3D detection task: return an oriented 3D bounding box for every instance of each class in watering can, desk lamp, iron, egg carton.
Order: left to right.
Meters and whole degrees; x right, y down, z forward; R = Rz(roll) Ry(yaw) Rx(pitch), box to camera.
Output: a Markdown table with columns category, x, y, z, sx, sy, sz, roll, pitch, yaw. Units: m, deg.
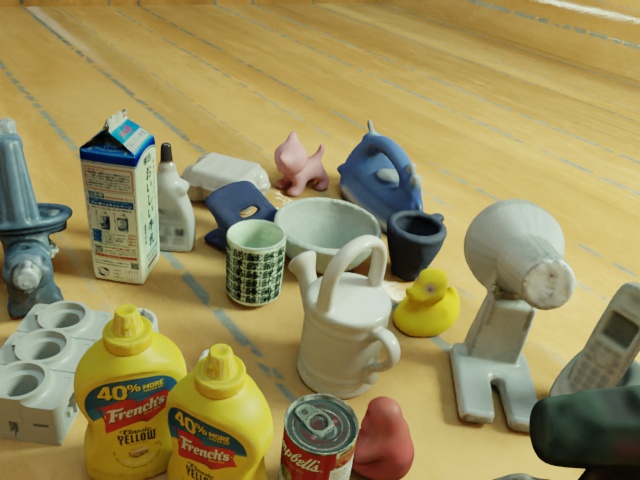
| category | x | y | z | sx | sy | sz | roll | pitch | yaw |
| --- | --- | --- | --- | --- | --- | --- | --- | --- | --- |
| egg carton | -0.168 | -0.103 | 1.028 | 0.150 | 0.069 | 0.107 | 14 | 32 | 10 |
| watering can | 0.025 | 0.077 | 0.663 | 0.172 | 0.194 | 0.101 | 21 | 34 | 21 |
| iron | 0.130 | -0.110 | 1.037 | 0.119 | 0.141 | 0.257 | -8 | 35 | -24 |
| desk lamp | 0.233 | 0.079 | 0.687 | 0.118 | 0.213 | 0.203 | 8 | 32 | 1 |

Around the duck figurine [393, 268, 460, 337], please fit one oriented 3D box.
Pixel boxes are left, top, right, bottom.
| category | x | y | z | sx | sy | sz | roll | pitch | yaw |
| --- | --- | --- | --- | --- | --- | --- | --- | --- | --- |
| duck figurine | 0.154 | 0.078 | 0.793 | 0.105 | 0.086 | 0.077 | -14 | 38 | -31 |

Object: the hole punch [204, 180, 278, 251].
| category | x | y | z | sx | sy | sz | roll | pitch | yaw |
| --- | --- | --- | --- | --- | --- | --- | --- | --- | --- |
| hole punch | -0.117 | -0.034 | 0.908 | 0.100 | 0.091 | 0.109 | 26 | 36 | 27 |

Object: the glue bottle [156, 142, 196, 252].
| category | x | y | z | sx | sy | sz | roll | pitch | yaw |
| --- | --- | --- | --- | --- | --- | --- | --- | --- | --- |
| glue bottle | -0.225 | -0.063 | 0.852 | 0.078 | 0.173 | 0.037 | 6 | 32 | -2 |

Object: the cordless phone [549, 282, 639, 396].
| category | x | y | z | sx | sy | sz | roll | pitch | yaw |
| --- | --- | --- | --- | --- | --- | --- | --- | --- | --- |
| cordless phone | 0.349 | 0.150 | 0.625 | 0.094 | 0.185 | 0.147 | -17 | 40 | -34 |

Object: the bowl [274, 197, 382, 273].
| category | x | y | z | sx | sy | sz | roll | pitch | yaw |
| --- | --- | --- | --- | --- | --- | --- | --- | --- | --- |
| bowl | 0.008 | 0.003 | 0.891 | 0.167 | 0.075 | 0.167 | 6 | 32 | -3 |

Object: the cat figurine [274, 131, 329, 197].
| category | x | y | z | sx | sy | sz | roll | pitch | yaw |
| --- | --- | --- | --- | --- | --- | --- | --- | --- | --- |
| cat figurine | -0.039 | -0.148 | 1.084 | 0.128 | 0.118 | 0.067 | -20 | 41 | -37 |

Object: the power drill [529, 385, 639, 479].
| category | x | y | z | sx | sy | sz | roll | pitch | yaw |
| --- | --- | --- | --- | --- | --- | --- | --- | --- | --- |
| power drill | 0.288 | 0.205 | 0.501 | 0.229 | 0.208 | 0.075 | 6 | 32 | -2 |

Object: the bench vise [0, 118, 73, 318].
| category | x | y | z | sx | sy | sz | roll | pitch | yaw |
| --- | --- | --- | --- | --- | --- | --- | --- | --- | --- |
| bench vise | -0.363 | -0.029 | 0.721 | 0.122 | 0.220 | 0.206 | -22 | 42 | -39 |

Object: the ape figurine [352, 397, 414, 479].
| category | x | y | z | sx | sy | sz | roll | pitch | yaw |
| --- | --- | --- | --- | --- | --- | --- | --- | --- | --- |
| ape figurine | 0.062 | 0.195 | 0.579 | 0.078 | 0.092 | 0.076 | -21 | 42 | -38 |

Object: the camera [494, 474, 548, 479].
| category | x | y | z | sx | sy | sz | roll | pitch | yaw |
| --- | --- | --- | --- | --- | --- | --- | --- | --- | --- |
| camera | 0.147 | 0.263 | 0.479 | 0.136 | 0.101 | 0.143 | 9 | 32 | 2 |

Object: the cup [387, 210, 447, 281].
| category | x | y | z | sx | sy | sz | roll | pitch | yaw |
| --- | --- | --- | --- | --- | --- | --- | --- | --- | --- |
| cup | 0.150 | 0.010 | 0.893 | 0.091 | 0.095 | 0.118 | 30 | 38 | 31 |
